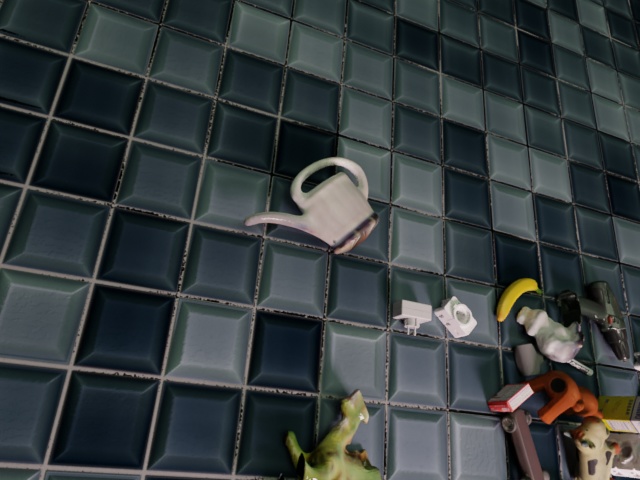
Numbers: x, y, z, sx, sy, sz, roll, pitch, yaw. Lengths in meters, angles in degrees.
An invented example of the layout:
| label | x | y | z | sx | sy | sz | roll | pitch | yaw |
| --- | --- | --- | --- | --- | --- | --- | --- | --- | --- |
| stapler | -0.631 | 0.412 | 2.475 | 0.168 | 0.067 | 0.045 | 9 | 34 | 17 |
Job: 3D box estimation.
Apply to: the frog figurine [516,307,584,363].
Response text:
| label | x | y | z | sx | sy | sz | roll | pitch | yaw |
| --- | --- | --- | --- | --- | --- | --- | --- | --- | --- |
| frog figurine | 0.602 | 0.251 | 1.372 | 0.160 | 0.120 | 0.140 | 13 | 36 | 17 |

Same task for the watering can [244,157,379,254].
| label | x | y | z | sx | sy | sz | roll | pitch | yaw |
| --- | --- | --- | --- | --- | --- | --- | --- | --- | --- |
| watering can | 0.004 | -0.061 | 1.219 | 0.353 | 0.225 | 0.102 | -38 | -2 | -31 |

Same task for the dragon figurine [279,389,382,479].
| label | x | y | z | sx | sy | sz | roll | pitch | yaw |
| --- | --- | --- | --- | --- | --- | --- | --- | --- | --- |
| dragon figurine | 0.038 | 0.508 | 1.017 | 0.242 | 0.417 | 0.120 | 15 | -24 | -27 |
